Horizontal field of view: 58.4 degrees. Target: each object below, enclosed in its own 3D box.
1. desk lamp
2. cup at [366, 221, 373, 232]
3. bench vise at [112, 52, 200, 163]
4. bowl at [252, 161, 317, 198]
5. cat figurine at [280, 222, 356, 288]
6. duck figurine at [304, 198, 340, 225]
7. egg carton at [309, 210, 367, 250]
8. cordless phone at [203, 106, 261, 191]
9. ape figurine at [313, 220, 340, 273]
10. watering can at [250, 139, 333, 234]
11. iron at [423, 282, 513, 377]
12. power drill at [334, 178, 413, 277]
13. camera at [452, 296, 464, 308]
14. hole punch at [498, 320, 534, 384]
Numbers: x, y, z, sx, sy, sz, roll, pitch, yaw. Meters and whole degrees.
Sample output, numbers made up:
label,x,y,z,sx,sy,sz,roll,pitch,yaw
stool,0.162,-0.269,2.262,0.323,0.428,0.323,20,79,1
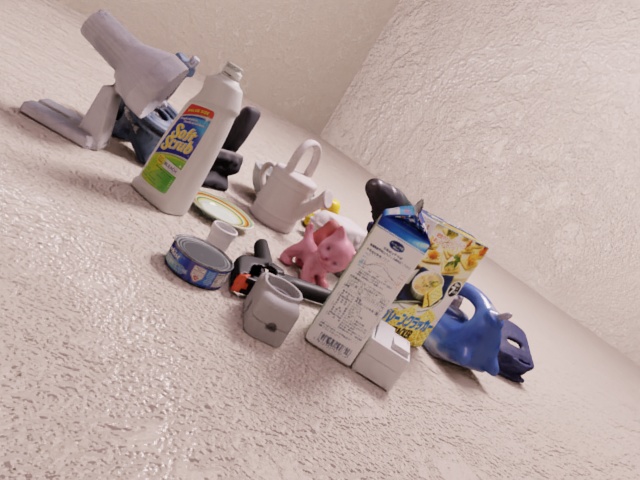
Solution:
label,x,y,z,sx,sy,sz,roll,pitch,yaw
desk lamp,-0.356,-0.261,0.971,0.203,0.213,0.118,30,13,-10
cup,0.144,0.008,1.396,0.118,0.095,0.091,23,16,-35
bench vise,-0.322,-0.273,1.081,0.207,0.219,0.122,35,13,15
bowl,-0.093,-0.110,1.327,0.167,0.074,0.167,30,13,-7
cat figurine,0.008,0.020,0.988,0.127,0.117,0.067,41,16,35
duck figurine,0.013,-0.060,1.365,0.077,0.086,0.105,35,13,15
egg carton,0.044,-0.010,1.290,0.151,0.069,0.107,16,20,-50
cordless phone,-0.205,-0.204,1.171,0.094,0.185,0.148,37,14,21
ape figurine,0.010,0.004,1.110,0.076,0.092,0.078,31,13,-3
watering can,-0.049,-0.114,1.182,0.173,0.194,0.101,33,13,3
iron,0.250,0.134,1.074,0.119,0.141,0.257,24,15,-31
power drill,0.107,-0.011,1.132,0.075,0.208,0.230,39,15,29
camera,0.259,0.111,1.270,0.142,0.100,0.137,39,15,29
hole punch,0.384,0.223,1.167,0.109,0.091,0.101,27,14,-22
